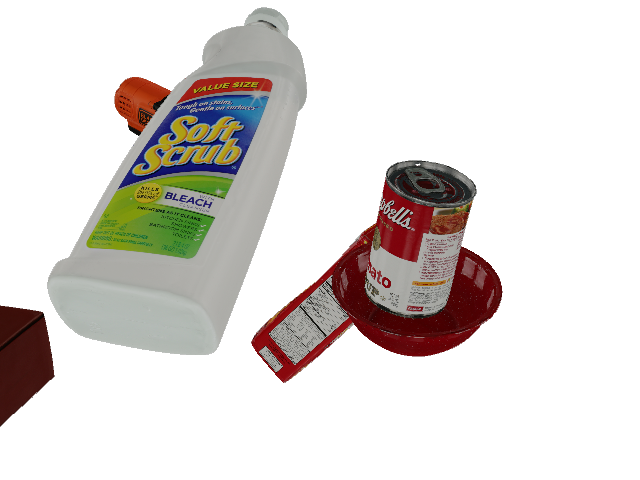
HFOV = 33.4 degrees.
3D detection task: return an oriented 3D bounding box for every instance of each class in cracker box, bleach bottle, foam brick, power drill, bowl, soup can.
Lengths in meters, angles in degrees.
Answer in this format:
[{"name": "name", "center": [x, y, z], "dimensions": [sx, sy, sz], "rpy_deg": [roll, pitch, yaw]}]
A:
[{"name": "cracker box", "center": [0.033, 0.056, 1.259], "dimensions": [0.214, 0.072, 0.164], "rpy_deg": [-44, -5, 30]}, {"name": "bleach bottle", "center": [-0.073, -0.052, 0.662], "dimensions": [0.103, 0.250, 0.068], "rpy_deg": [8, -36, 12]}, {"name": "foam brick", "center": [-0.223, 0.084, 0.709], "dimensions": [0.053, 0.051, 0.078], "rpy_deg": [7, 29, 23]}, {"name": "power drill", "center": [-0.139, -0.061, 1.100], "dimensions": [0.185, 0.188, 0.057], "rpy_deg": [29, 38, 34]}, {"name": "bowl", "center": [0.090, 0.061, 1.024], "dimensions": [0.162, 0.055, 0.162], "rpy_deg": [1, 34, -1]}, {"name": "soup can", "center": [0.074, -0.001, 0.810], "dimensions": [0.068, 0.102, 0.068], "rpy_deg": [7, 30, -5]}]
